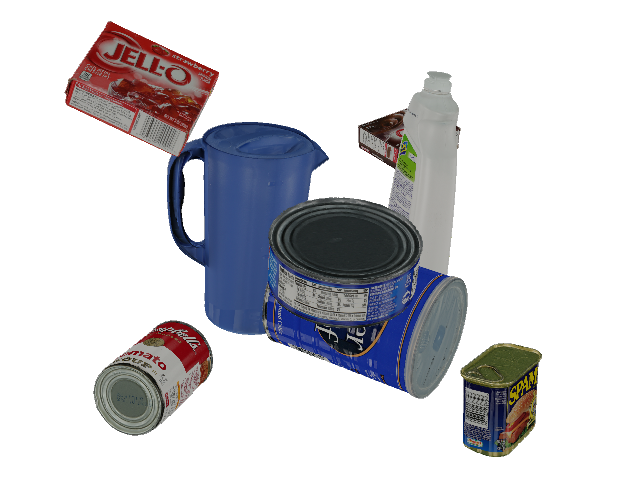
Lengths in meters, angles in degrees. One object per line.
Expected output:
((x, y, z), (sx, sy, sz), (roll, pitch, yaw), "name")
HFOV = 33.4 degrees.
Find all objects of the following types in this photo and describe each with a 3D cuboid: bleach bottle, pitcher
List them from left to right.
((-0.091, -0.014, 1.285), (0.149, 0.243, 0.144), (19, 27, 28), "pitcher")
((0.123, -0.068, 1.240), (0.068, 0.251, 0.103), (-2, 23, -21), "bleach bottle")

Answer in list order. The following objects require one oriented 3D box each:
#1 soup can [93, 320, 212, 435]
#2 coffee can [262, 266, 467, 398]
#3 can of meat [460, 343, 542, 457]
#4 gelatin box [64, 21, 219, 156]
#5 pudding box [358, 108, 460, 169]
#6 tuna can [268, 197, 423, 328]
((-0.147, 0.120, 0.941), (0.069, 0.068, 0.102), (0, 17, 20), "soup can")
((0.038, 0.059, 0.888), (0.140, 0.103, 0.102), (18, 8, 26), "coffee can")
((0.186, 0.164, 1.104), (0.058, 0.084, 0.101), (11, 21, 33), "can of meat")
((-0.125, -0.108, 0.753), (0.089, 0.073, 0.030), (25, -45, -7), "gelatin box")
((0.122, -0.142, 1.470), (0.113, 0.039, 0.090), (-25, 40, -29), "pudding box")
((0.013, 0.012, 0.598), (0.086, 0.034, 0.086), (3, 32, -2), "tuna can")
